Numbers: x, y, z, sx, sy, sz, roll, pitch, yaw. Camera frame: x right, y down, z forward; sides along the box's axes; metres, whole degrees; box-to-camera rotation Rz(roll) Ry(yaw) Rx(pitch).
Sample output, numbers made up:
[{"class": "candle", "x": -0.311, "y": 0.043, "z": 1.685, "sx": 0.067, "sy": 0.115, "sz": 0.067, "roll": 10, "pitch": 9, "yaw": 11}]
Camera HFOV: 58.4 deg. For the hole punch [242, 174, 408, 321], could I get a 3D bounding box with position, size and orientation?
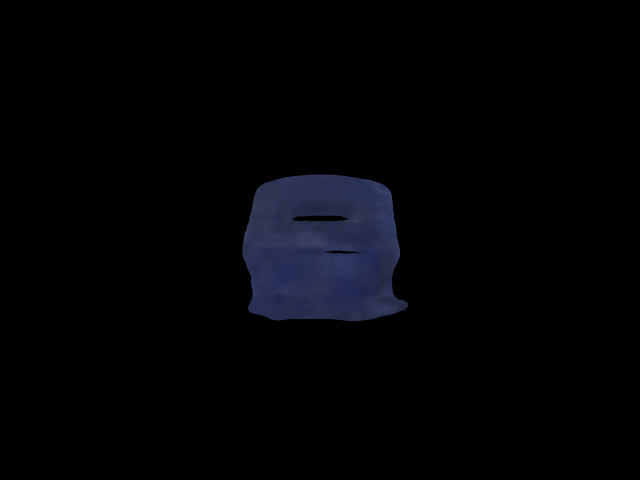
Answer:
[{"class": "hole punch", "x": 0.004, "y": 0.001, "z": 0.400, "sx": 0.108, "sy": 0.091, "sz": 0.101, "roll": 0, "pitch": 9, "yaw": 0}]
